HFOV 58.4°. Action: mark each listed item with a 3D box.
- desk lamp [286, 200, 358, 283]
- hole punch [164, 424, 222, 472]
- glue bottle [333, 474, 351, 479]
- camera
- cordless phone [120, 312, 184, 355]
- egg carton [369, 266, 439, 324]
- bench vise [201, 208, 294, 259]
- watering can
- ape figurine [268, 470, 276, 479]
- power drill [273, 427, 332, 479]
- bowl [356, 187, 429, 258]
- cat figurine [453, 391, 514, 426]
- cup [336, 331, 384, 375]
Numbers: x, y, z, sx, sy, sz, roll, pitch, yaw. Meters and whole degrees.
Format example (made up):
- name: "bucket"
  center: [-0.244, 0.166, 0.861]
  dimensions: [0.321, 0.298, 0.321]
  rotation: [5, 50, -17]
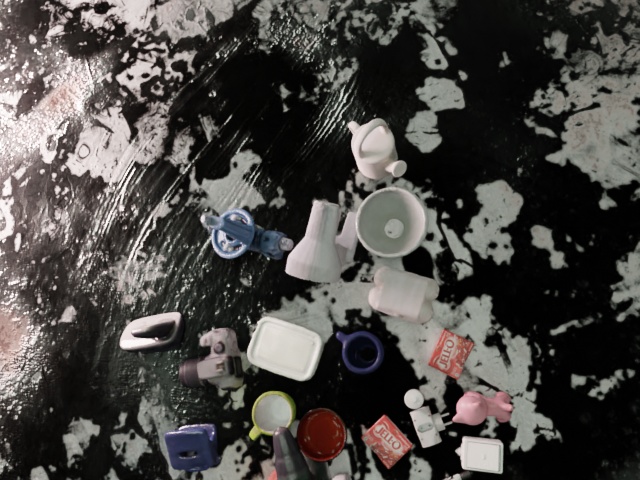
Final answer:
- name: "desk lamp"
  center: [0.012, 0.005, 1.280]
  dimensions: [0.117, 0.214, 0.203]
  rotation: [13, 81, 13]
- name: "hole punch"
  center: [-0.289, 0.475, 1.302]
  dimensions: [0.108, 0.091, 0.101]
  rotation: [-8, 77, 9]
- name: "glue bottle"
  center: [0.045, 0.535, 1.183]
  dimensions: [0.037, 0.173, 0.078]
  rotation: [-24, 75, 5]
- name: "camera"
  center: [-0.260, 0.286, 1.331]
  dimensions: [0.136, 0.101, 0.143]
  rotation: [-13, 76, 8]
- name: "cordless phone"
  center: [-0.411, 0.214, 1.331]
  dimensions: [0.147, 0.185, 0.094]
  rotation: [-14, 76, 8]
- name: "egg carton"
  center: [0.189, 0.125, 1.296]
  dimensions: [0.150, 0.069, 0.107]
  rotation: [15, 81, 13]
- name: "bench vise"
  center: [-0.171, -0.024, 1.318]
  dimensions: [0.207, 0.220, 0.121]
  rotation: [-7, 77, 9]
- name: "watering can"
  center: [0.129, -0.214, 1.314]
  dimensions: [0.172, 0.194, 0.101]
  rotation: [24, 84, 15]
- name: "ape figurine"
  center: [-0.090, 0.541, 1.250]
  dimensions: [0.076, 0.092, 0.078]
  rotation: [-8, 77, 9]
- name: "power drill"
  center: [-0.036, 0.495, 1.189]
  dimensions: [0.075, 0.208, 0.229]
  rotation: [-18, 75, 7]
- name: "bowl"
  center: [0.169, -0.034, 1.331]
  dimensions: [0.167, 0.075, 0.167]
  rotation: [-2, 78, 10]
- name: "cat figurine"
  center: [0.339, 0.352, 1.195]
  dimensions: [0.127, 0.118, 0.067]
  rotation: [-4, 77, 10]
- name: "cup"
  center: [0.089, 0.245, 1.277]
  dimensions: [0.117, 0.095, 0.092]
  rotation: [34, 86, 16]
